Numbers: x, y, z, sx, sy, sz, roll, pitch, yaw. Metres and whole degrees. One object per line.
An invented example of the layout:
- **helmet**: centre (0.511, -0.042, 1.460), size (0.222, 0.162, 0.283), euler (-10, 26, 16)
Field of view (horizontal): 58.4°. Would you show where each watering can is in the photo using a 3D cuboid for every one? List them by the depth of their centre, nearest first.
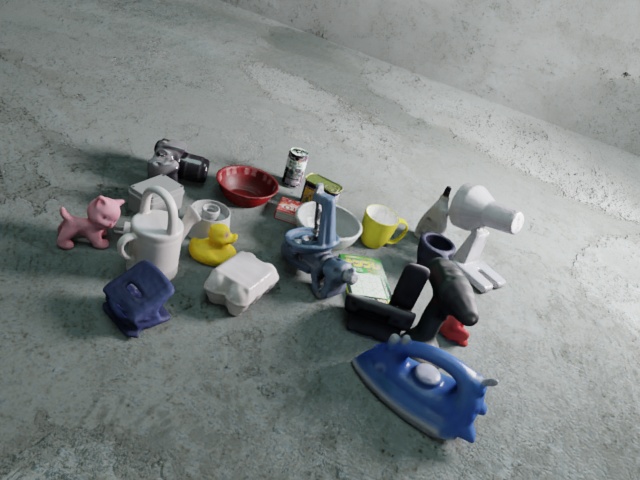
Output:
- **watering can**: centre (-0.314, -0.021, 1.119), size (0.101, 0.194, 0.173), euler (23, 33, 8)

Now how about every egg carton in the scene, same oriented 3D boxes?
- **egg carton**: centre (-0.157, 0.084, 1.155), size (0.107, 0.069, 0.151), euler (28, 34, 15)

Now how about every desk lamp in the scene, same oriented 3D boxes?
- **desk lamp**: centre (0.410, -0.014, 1.447), size (0.118, 0.213, 0.202), euler (-12, 43, -38)

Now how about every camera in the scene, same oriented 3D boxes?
- **camera**: centre (-0.351, -0.189, 1.437), size (0.137, 0.101, 0.143), euler (13, 33, -9)

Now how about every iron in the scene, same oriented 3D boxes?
- **iron**: centre (0.185, 0.240, 1.025), size (0.257, 0.141, 0.119), euler (29, 34, 16)

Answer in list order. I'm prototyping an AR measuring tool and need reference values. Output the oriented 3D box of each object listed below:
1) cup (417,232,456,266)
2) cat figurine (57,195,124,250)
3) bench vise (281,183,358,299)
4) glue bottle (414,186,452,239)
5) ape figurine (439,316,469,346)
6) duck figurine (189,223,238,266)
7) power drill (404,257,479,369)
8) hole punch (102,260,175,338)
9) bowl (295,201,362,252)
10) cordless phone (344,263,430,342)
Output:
- **cup**: centre (0.277, 0.049, 1.397), size (0.092, 0.095, 0.117), euler (7, 34, -16)
- **cat figurine**: centre (-0.460, -0.046, 1.155), size (0.128, 0.118, 0.067), euler (-2, 37, -28)
- **bench vise**: centre (0.017, 0.000, 1.226), size (0.207, 0.220, 0.122), euler (30, 34, 18)
- **glue bottle**: centre (0.311, -0.067, 1.514), size (0.078, 0.173, 0.037), euler (38, 38, 28)
- **ape figurine**: centre (0.302, 0.171, 1.230), size (0.076, 0.092, 0.078), euler (27, 34, 14)
- **duck figurine**: centre (-0.225, 0.002, 1.228), size (0.105, 0.086, 0.077), euler (8, 34, -15)
- **power drill**: centre (0.237, 0.149, 1.124), size (0.076, 0.208, 0.229), euler (12, 33, -10)
- **hole punch**: centre (-0.325, 0.103, 1.024), size (0.108, 0.091, 0.101), euler (38, 37, 28)
- **bowl**: centre (0.014, -0.022, 1.392), size (0.167, 0.075, 0.167), euler (13, 33, -8)
- **cordless phone**: centre (0.134, 0.108, 1.156), size (0.147, 0.185, 0.094), euler (16, 33, -3)
